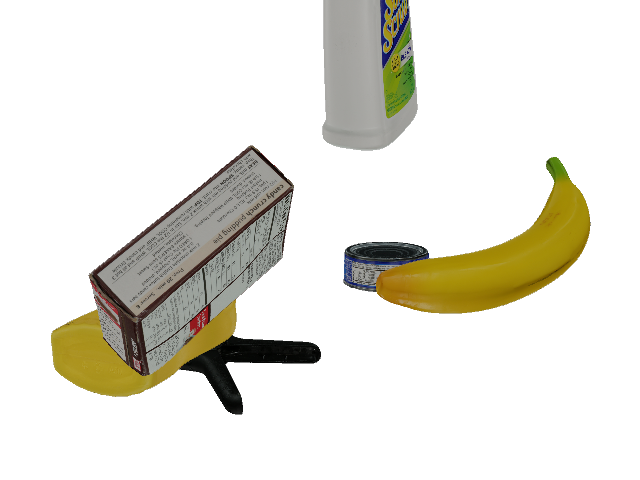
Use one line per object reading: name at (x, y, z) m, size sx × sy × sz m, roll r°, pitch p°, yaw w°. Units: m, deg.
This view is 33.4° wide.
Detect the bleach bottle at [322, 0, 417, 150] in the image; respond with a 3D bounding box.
bleach bottle at (0.036, -0.210, 0.901) m, size 0.068 × 0.251 × 0.102 m, roll 10°, pitch 34°, yaw 26°

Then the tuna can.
tuna can at (0.066, 0.025, 1.066) m, size 0.086 × 0.034 × 0.086 m, roll 0°, pitch 11°, yaw 0°

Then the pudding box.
pudding box at (-0.067, 0.013, 0.569) m, size 0.113 × 0.039 × 0.090 m, roll -43°, pitch -15°, yaw -22°

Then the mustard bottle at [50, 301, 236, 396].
mustard bottle at (-0.124, 0.067, 0.874) m, size 0.096 × 0.058 × 0.191 m, roll 4°, pitch 16°, yaw 26°

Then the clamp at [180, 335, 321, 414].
clamp at (-0.126, 0.136, 1.241) m, size 0.210 × 0.036 × 0.164 m, roll 14°, pitch 24°, yaw 23°

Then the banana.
banana at (0.122, 0.008, 0.699) m, size 0.070 × 0.037 × 0.197 m, roll 36°, pitch 47°, yaw 28°
